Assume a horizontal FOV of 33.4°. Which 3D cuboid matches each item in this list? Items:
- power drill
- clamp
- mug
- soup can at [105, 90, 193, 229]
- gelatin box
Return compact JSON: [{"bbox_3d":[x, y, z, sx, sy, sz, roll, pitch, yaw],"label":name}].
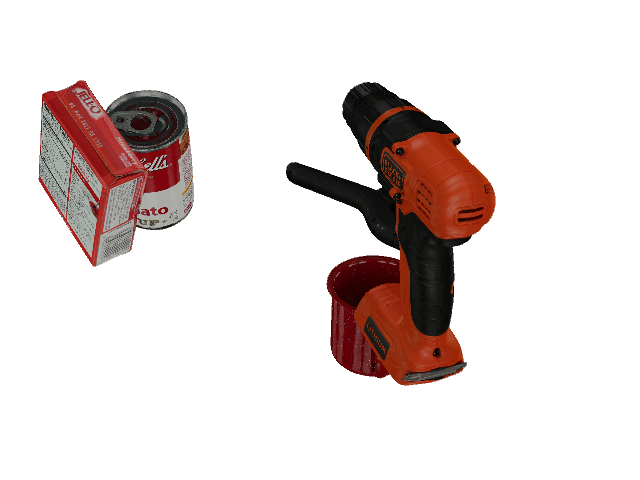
[{"bbox_3d":[0.060,-0.005,0.773,0.057,0.188,0.184,-11,34,-16],"label":"power drill"},{"bbox_3d":[0.068,-0.046,1.263,0.164,0.036,0.210,-16,52,-29],"label":"clamp"},{"bbox_3d":[0.052,0.080,0.992,0.093,0.081,0.117,-2,34,-6],"label":"mug"},{"bbox_3d":[-0.142,-0.066,0.890,0.068,0.068,0.102,0,-38,-2],"label":"soup can"},{"bbox_3d":[-0.137,-0.039,0.634,0.030,0.073,0.089,-25,-22,-30],"label":"gelatin box"}]
